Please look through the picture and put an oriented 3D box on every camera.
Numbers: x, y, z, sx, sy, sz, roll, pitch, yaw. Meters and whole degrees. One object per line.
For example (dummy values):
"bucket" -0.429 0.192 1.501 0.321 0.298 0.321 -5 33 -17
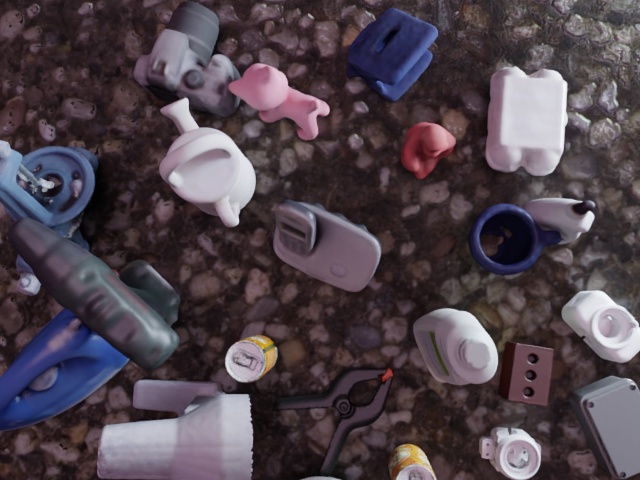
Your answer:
"camera" -0.179 -0.263 0.813 0.143 0.101 0.137 17 85 5

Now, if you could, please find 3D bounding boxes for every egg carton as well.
"egg carton" 0.285 -0.165 0.797 0.107 0.069 0.150 4 84 3

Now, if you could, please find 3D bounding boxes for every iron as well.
"iron" -0.374 0.179 0.757 0.258 0.141 0.118 -42 84 -2

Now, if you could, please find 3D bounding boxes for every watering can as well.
"watering can" -0.155 -0.100 0.749 0.173 0.194 0.101 42 88 6

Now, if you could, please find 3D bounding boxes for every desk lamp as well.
"desk lamp" -0.166 0.243 0.705 0.203 0.213 0.118 1 84 3

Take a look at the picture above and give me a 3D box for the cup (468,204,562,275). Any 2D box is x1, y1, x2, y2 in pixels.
"cup" 0.252 0.002 0.769 0.117 0.095 0.092 -4 84 3

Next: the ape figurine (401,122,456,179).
"ape figurine" 0.150 -0.131 0.788 0.078 0.092 0.076 -10 84 2

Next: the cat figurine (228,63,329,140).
"cat figurine" -0.055 -0.200 0.792 0.127 0.118 0.067 22 86 5

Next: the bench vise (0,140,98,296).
"bench vise" -0.356 -0.037 0.739 0.121 0.220 0.207 -8 84 2

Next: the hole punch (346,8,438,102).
"hole punch" 0.097 -0.266 0.805 0.101 0.091 0.109 40 87 6

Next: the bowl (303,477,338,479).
"bowl" 0.003 0.387 0.752 0.167 0.075 0.167 0 84 3

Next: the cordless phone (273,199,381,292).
"cordless phone" 0.007 0.003 0.735 0.147 0.185 0.094 22 86 5

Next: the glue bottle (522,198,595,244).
"glue bottle" 0.310 -0.030 0.730 0.078 0.173 0.037 25 86 5

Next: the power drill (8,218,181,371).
"power drill" -0.263 0.067 0.730 0.229 0.208 0.075 42 88 6
